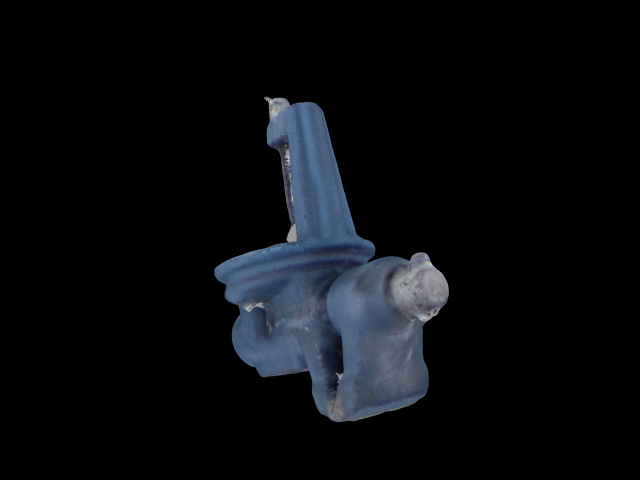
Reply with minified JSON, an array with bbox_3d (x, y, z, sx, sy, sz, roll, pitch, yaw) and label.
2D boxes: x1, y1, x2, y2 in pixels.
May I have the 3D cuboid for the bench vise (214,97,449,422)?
[{"bbox_3d":[0.011,0.001,0.410,0.206,0.220,0.122,2,3,37],"label":"bench vise"}]
